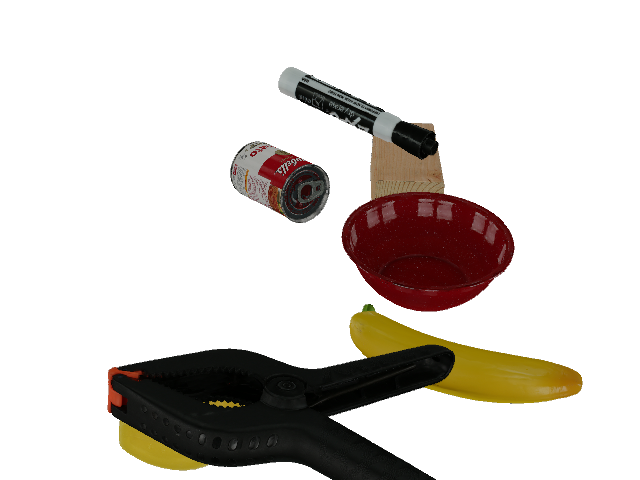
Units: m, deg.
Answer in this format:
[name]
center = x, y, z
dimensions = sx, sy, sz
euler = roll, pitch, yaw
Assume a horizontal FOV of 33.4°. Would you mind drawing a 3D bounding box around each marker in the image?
[marker]
center = 0.024, -0.082, 0.689
dimensions = 0.121, 0.020, 0.020
euler = 29, 14, 28

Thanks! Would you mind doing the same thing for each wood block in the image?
[wood block]
center = 0.118, -0.086, 1.494
dimensions = 0.091, 0.090, 0.206
euler = 3, 28, 0

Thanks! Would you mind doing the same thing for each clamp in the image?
[clamp]
center = -0.014, 0.093, 0.612
dimensions = 0.210, 0.036, 0.164
euler = 9, 24, 7

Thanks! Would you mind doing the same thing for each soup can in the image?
[soup can]
center = -0.047, -0.068, 1.211
dimensions = 0.068, 0.068, 0.102
euler = 0, 19, -41

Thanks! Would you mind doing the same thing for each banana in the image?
[banana]
center = 0.090, 0.083, 0.784
dimensions = 0.198, 0.037, 0.069
euler = 19, 37, 37

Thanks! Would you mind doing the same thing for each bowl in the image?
[bowl]
center = 0.099, 0.018, 1.012
dimensions = 0.162, 0.055, 0.162
euler = 1, 35, -1

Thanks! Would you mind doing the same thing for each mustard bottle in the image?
[mustard bottle]
center = -0.127, 0.161, 1.093
dimensions = 0.096, 0.058, 0.191
euler = 8, 21, 11
